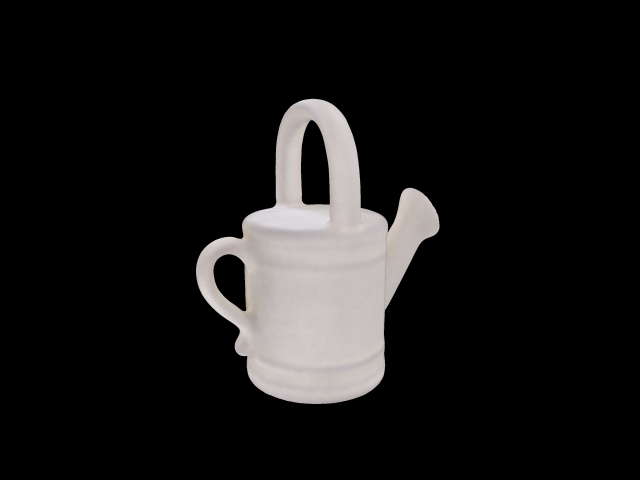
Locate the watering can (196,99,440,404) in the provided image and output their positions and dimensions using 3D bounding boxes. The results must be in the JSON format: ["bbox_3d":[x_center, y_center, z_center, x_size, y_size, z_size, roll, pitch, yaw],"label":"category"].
[{"bbox_3d":[0.003,0.001,0.402,0.100,0.194,0.173,12,18,40],"label":"watering can"}]
